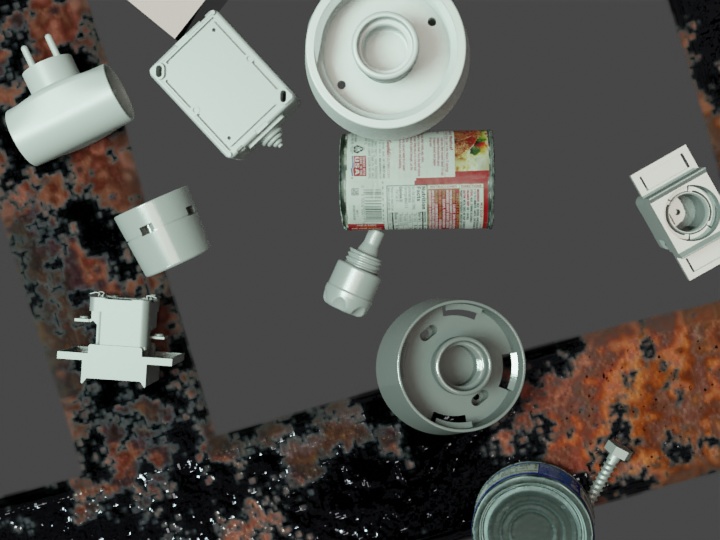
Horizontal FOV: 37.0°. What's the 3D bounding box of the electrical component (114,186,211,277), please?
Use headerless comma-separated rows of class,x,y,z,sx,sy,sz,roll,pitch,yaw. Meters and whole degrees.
electrical component,-0.136,-0.026,0.749,0.055,0.055,0.047,-24,96,4

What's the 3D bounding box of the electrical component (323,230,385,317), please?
electrical component,0.000,0.000,0.754,0.035,0.035,0.061,24,92,1

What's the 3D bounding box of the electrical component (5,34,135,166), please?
electrical component,-0.210,-0.124,0.751,0.077,0.043,0.079,-25,93,4

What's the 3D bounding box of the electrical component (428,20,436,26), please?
electrical component,0.037,-0.155,0.731,0.045,0.055,0.045,0,94,3

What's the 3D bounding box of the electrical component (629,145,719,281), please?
electrical component,0.218,-0.039,0.726,0.042,0.064,0.081,-29,92,5

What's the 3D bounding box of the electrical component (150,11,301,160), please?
electrical component,-0.085,-0.119,0.737,0.062,0.061,0.096,-43,91,5

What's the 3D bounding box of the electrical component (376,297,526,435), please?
electrical component,0.065,0.068,0.753,0.099,0.064,0.099,1,85,-8

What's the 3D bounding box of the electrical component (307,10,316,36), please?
electrical component,-0.011,-0.158,0.733,0.045,0.055,0.045,0,94,3

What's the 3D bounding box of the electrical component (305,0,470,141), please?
electrical component,0.016,-0.137,0.674,0.108,0.060,0.108,0,94,3

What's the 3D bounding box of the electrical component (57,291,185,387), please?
electrical component,-0.168,0.048,0.762,0.081,0.042,0.063,4,92,2
